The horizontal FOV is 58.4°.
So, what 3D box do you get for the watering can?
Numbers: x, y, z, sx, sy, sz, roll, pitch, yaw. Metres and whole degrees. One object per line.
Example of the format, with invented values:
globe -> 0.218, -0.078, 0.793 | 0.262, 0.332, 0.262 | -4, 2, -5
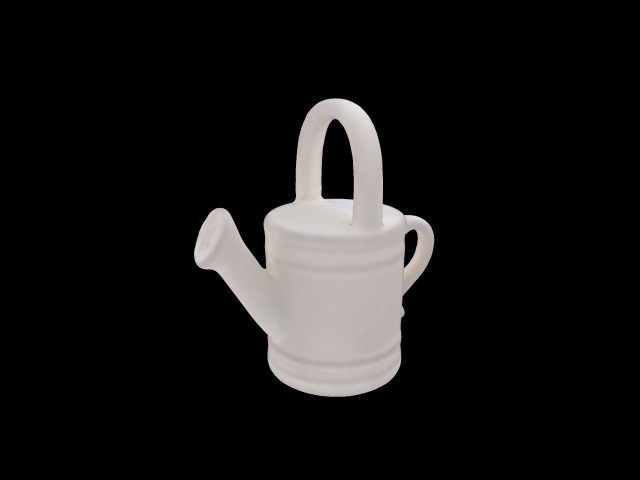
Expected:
watering can -> 0.005, 0.002, 0.398 | 0.100, 0.194, 0.173 | 15, 23, 39
